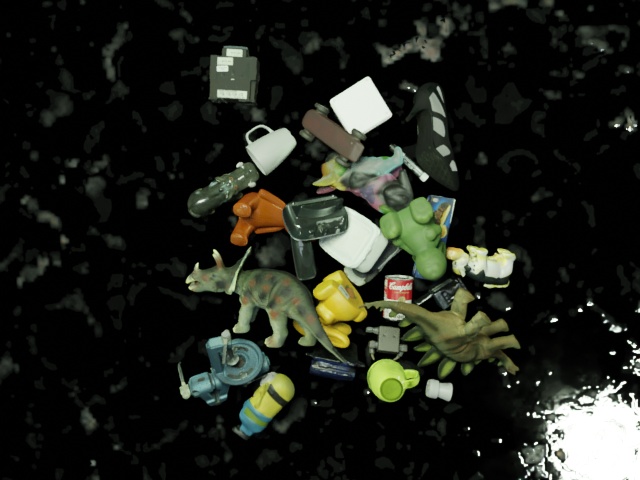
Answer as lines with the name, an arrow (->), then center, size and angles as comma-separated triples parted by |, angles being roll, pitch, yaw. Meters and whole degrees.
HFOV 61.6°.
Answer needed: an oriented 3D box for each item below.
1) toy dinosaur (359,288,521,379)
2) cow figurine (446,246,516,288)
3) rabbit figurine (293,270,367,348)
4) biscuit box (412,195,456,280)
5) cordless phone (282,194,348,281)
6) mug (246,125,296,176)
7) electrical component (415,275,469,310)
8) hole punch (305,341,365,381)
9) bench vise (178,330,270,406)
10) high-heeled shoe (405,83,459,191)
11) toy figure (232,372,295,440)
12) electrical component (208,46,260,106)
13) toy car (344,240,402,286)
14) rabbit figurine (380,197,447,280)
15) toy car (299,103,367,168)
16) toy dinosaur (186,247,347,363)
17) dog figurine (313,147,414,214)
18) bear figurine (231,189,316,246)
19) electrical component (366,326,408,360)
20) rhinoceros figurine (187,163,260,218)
toy dinosaur -> 0.298, 0.216, 1.232 | 0.471, 0.105, 0.198 | 35, 109, -25
cow figurine -> 0.377, 0.064, 1.288 | 0.167, 0.068, 0.098 | 5, 100, -4
rabbit figurine -> 0.019, 0.179, 1.296 | 0.173, 0.122, 0.162 | -35, 102, 17
biscuit box -> 0.271, -0.004, 1.289 | 0.059, 0.063, 0.202 | 10, 93, 2
cordless phone -> -0.002, -0.004, 1.225 | 0.146, 0.089, 0.184 | -12, 102, -24
mug -> -0.118, -0.226, 1.281 | 0.107, 0.081, 0.109 | -35, 86, -8
electrical component -> 0.291, 0.135, 1.291 | 0.119, 0.075, 0.047 | -34, 91, -1
hole punch -> 0.031, 0.300, 1.290 | 0.142, 0.116, 0.092 | 13, 102, 1
bench vise -> -0.229, 0.289, 1.254 | 0.224, 0.240, 0.129 | -8, 50, -8
high-heeled shoe -> 0.291, -0.249, 1.286 | 0.145, 0.086, 0.248 | -46, 111, -26
toy figure -> -0.136, 0.405, 1.314 | 0.089, 0.082, 0.180 | 34, 89, -13
electrical component -> -0.202, -0.391, 1.279 | 0.115, 0.058, 0.134 | 5, 93, -1
toy car -> 0.144, 0.025, 1.298 | 0.073, 0.056, 0.202 | 45, 92, 5
rabbit figurine -> 0.222, 0.017, 1.187 | 0.121, 0.159, 0.170 | -24, 68, 13
toy car -> 0.032, -0.241, 1.243 | 0.202, 0.053, 0.089 | 41, 106, 34
toy dinosaur -> -0.103, 0.132, 1.227 | 0.405, 0.131, 0.192 | 13, 106, 23
dog figurine -> 0.097, -0.126, 1.262 | 0.219, 0.108, 0.191 | -13, 80, 6
bear figurine -> -0.097, -0.042, 1.267 | 0.196, 0.132, 0.120 | 17, 124, 4
electrical component -> 0.163, 0.253, 1.318 | 0.102, 0.045, 0.078 | 0, 65, -1
rhinoceros figurine -> -0.230, -0.121, 1.269 | 0.190, 0.112, 0.073 | -28, 90, 11
